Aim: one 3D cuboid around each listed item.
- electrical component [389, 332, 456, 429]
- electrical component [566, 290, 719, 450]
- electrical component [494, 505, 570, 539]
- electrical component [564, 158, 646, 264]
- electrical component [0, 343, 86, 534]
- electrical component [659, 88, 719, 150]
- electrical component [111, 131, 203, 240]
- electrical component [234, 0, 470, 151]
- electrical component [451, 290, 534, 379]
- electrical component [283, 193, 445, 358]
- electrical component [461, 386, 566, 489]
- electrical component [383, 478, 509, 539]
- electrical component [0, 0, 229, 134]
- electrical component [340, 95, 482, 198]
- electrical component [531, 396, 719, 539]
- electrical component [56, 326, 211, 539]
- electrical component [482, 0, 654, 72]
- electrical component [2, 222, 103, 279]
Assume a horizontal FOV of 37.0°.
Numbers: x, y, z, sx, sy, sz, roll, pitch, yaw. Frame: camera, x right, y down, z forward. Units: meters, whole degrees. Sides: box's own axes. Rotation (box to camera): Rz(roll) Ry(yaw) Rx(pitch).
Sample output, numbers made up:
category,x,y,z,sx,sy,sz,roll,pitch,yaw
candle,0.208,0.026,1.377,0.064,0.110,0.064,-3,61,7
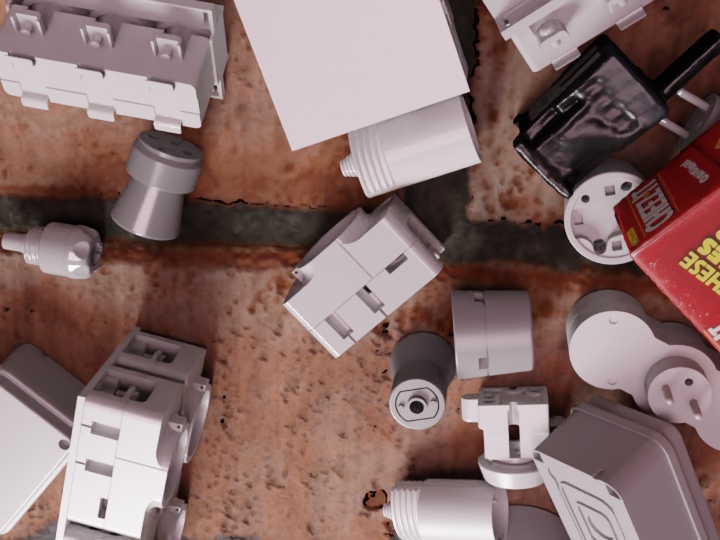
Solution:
category,x,y,z,sx,sy,sz,roll,pitch,yaw
electrical component,0.038,0.072,0.678,0.044,0.065,0.044,2,110,6
electrical component,0.191,0.068,0.652,0.138,0.073,0.052,27,111,-3
electrical component,0.108,0.219,0.736,0.099,0.064,0.099,4,124,6
electrical component,0.147,-0.037,0.634,0.055,0.047,0.055,2,110,7
electrical component,-0.240,0.118,0.735,0.078,0.057,0.113,40,110,-7
electrical component,0.209,-0.075,0.614,0.079,0.044,0.077,30,111,-4
electrical component,-0.125,-0.052,0.665,0.045,0.045,0.055,22,111,-1
electrical component,-0.017,-0.175,0.598,0.105,0.060,0.186,-17,107,13
electrical component,0.082,0.039,0.667,0.047,0.055,0.055,-4,109,5
electrical component,0.000,0.000,0.665,0.089,0.050,0.055,-41,100,18
electrical component,0.100,0.107,0.694,0.066,0.048,0.055,-2,102,8
electrical component,0.055,0.161,0.718,0.081,0.043,0.043,-3,110,22
electrical component,-0.144,-0.125,0.625,0.121,0.063,0.078,10,151,4
electrical component,0.027,-0.072,0.639,0.081,0.043,0.043,-17,107,13
electrical component,0.166,0.141,0.665,0.057,0.078,0.113,-39,119,-21
electrical component,-0.150,0.147,0.708,0.060,0.105,0.186,15,111,2
electrical component,0.128,-0.166,0.580,0.121,0.078,0.063,-30,125,16
electrical component,-0.200,-0.015,0.694,0.061,0.035,0.035,9,111,7
